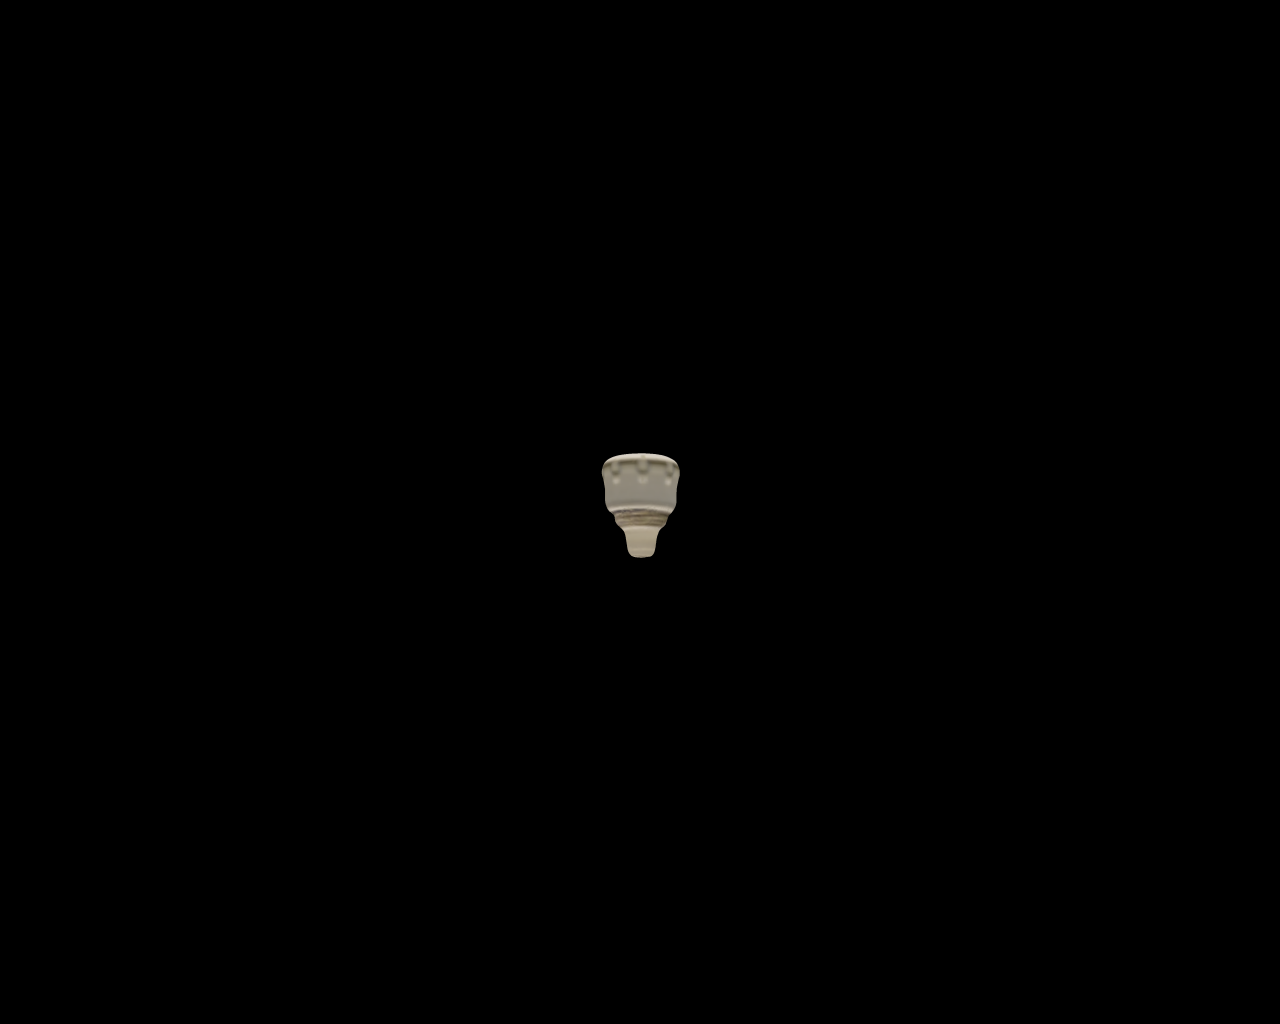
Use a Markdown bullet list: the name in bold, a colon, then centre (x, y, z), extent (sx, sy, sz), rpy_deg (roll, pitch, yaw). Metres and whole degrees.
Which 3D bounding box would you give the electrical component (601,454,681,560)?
- **electrical component**: centre (0.001, -0.003, 0.650), extent (0.048, 0.062, 0.048), rpy_deg (0, -7, 0)
